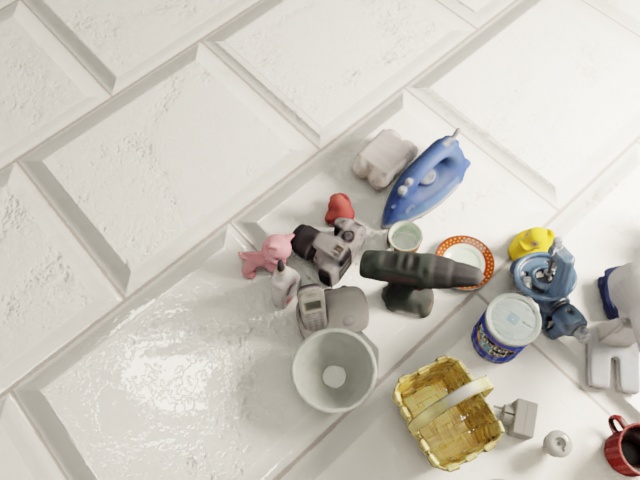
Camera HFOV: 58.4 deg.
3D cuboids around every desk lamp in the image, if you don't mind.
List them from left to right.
[{"bbox_3d":[0.592,0.165,1.075,0.118,0.214,0.203,8,65,7],"label":"desk lamp"}]

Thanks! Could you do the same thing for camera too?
[{"bbox_3d":[0.011,0.004,1.238,0.136,0.101,0.143,29,69,15],"label":"camera"}]

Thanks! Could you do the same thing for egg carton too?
[{"bbox_3d":[0.151,-0.191,1.343,0.107,0.069,0.150,38,72,18],"label":"egg carton"}]

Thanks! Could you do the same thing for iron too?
[{"bbox_3d":[0.228,-0.139,1.275,0.118,0.141,0.259,40,72,19],"label":"iron"}]

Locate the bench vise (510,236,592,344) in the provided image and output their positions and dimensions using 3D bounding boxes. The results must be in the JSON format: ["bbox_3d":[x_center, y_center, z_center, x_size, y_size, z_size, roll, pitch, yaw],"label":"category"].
[{"bbox_3d":[0.471,0.088,1.113,0.122,0.220,0.207,-40,69,-15],"label":"bench vise"}]

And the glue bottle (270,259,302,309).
[{"bbox_3d":[-0.074,0.080,1.166,0.037,0.173,0.078,26,68,14],"label":"glue bottle"}]

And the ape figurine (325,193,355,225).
[{"bbox_3d":[0.041,-0.074,1.279,0.078,0.092,0.076,-41,69,-15],"label":"ape figurine"}]

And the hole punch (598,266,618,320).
[{"bbox_3d":[0.635,0.105,1.169,0.101,0.091,0.108,-4,64,1],"label":"hole punch"}]

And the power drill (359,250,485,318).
[{"bbox_3d":[0.191,0.083,1.133,0.229,0.208,0.075,10,65,8],"label":"power drill"}]

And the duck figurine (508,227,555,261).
[{"bbox_3d":[0.462,0.001,1.229,0.104,0.086,0.077,-26,66,-9],"label":"duck figurine"}]

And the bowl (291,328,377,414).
[{"bbox_3d":[0.029,0.263,1.129,0.167,0.075,0.167,-1,64,2],"label":"bowl"}]

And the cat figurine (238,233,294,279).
[{"bbox_3d":[-0.113,0.028,1.223,0.128,0.118,0.067,-9,64,-2],"label":"cat figurine"}]

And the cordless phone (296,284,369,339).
[{"bbox_3d":[0.023,0.129,1.132,0.147,0.185,0.094,-15,65,-5],"label":"cordless phone"}]
